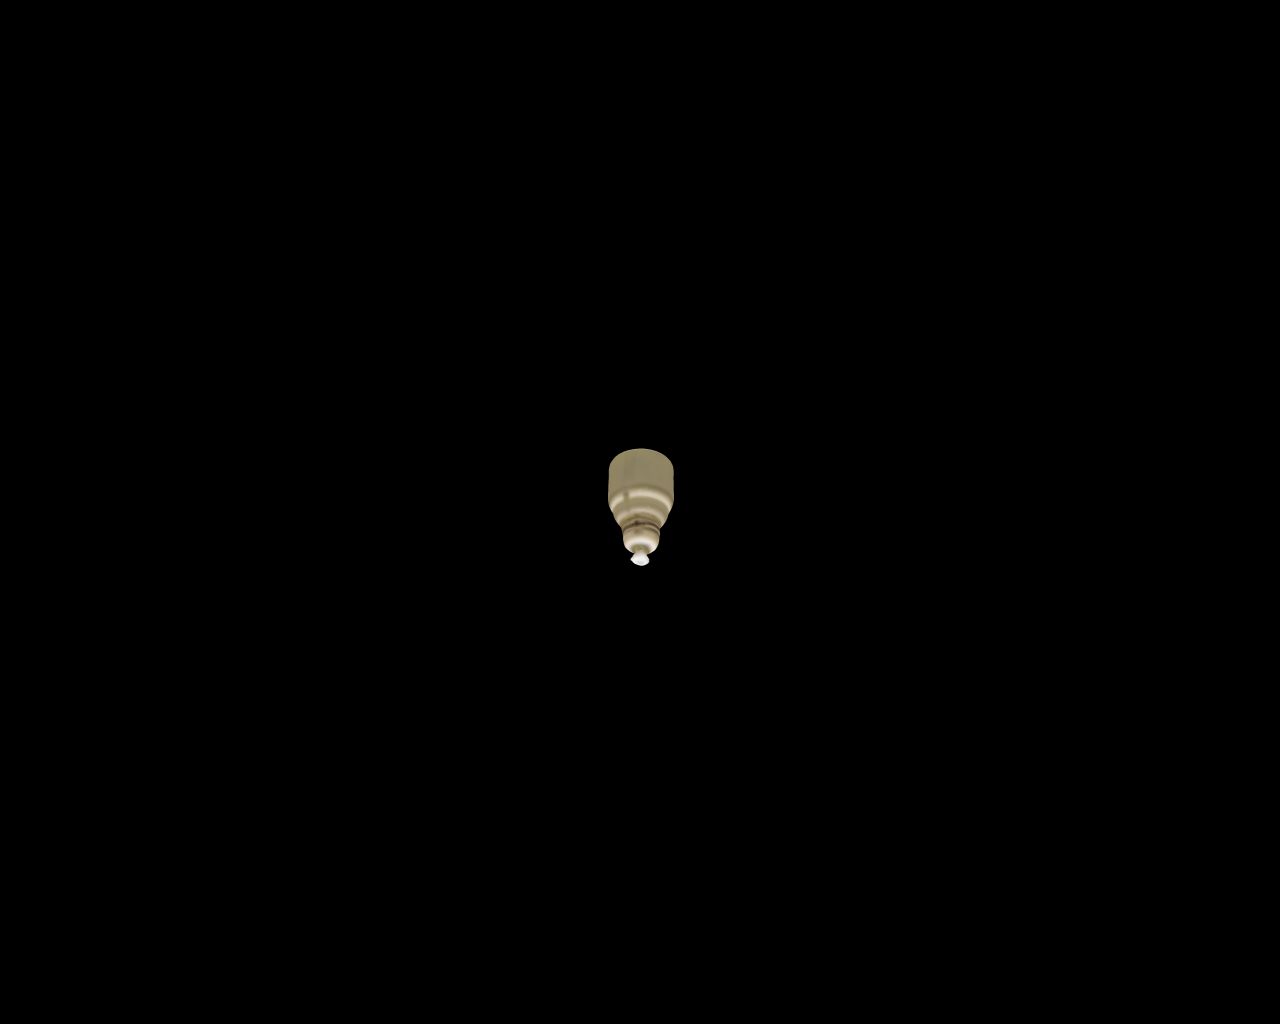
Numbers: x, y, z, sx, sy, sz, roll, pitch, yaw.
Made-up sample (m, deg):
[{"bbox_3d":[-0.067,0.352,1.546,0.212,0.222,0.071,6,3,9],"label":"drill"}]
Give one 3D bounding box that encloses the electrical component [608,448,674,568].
[{"bbox_3d":[0.001,-0.003,0.650,0.040,0.078,0.040,0,-34,0],"label":"electrical component"}]
